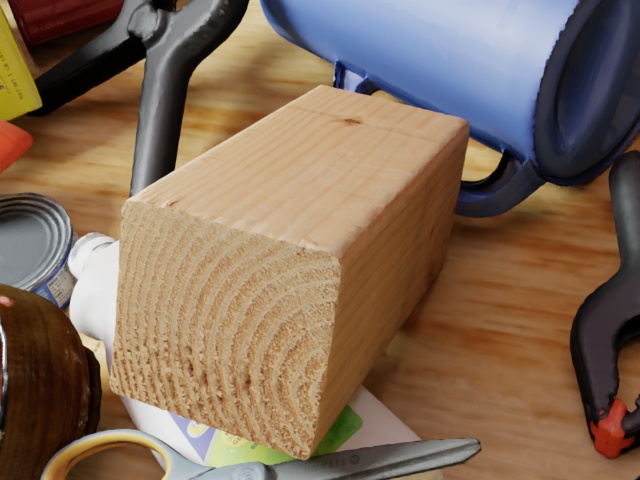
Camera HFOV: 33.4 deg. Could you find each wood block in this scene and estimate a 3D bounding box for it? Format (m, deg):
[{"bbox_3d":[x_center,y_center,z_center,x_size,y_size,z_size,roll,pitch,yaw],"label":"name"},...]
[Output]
[{"bbox_3d":[-0.003,0.000,0.492,0.091,0.090,0.205,16,25,16],"label":"wood block"}]

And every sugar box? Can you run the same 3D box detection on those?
[{"bbox_3d":[-0.238,-0.149,0.717,0.048,0.093,0.176,-27,33,-13],"label":"sugar box"}]

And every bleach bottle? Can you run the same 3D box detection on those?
[{"bbox_3d":[-0.058,0.071,0.531,0.102,0.068,0.251,-40,50,-17],"label":"bleach bottle"}]

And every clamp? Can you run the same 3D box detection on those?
[{"bbox_3d":[0.168,0.026,0.529,0.120,0.039,0.171,28,61,33],"label":"clamp"},{"bbox_3d":[-0.097,-0.121,0.670,0.210,0.036,0.165,-51,55,11],"label":"clamp"}]

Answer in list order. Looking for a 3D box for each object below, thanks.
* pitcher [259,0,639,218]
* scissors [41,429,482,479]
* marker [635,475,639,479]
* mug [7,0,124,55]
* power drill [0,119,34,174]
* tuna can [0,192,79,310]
[{"bbox_3d":[0.071,-0.127,0.636,0.149,0.145,0.243,-26,42,-36],"label":"pitcher"},{"bbox_3d":[-0.039,0.117,0.430,0.202,0.016,0.096,-1,56,29],"label":"scissors"},{"bbox_3d":[0.136,0.119,0.469,0.121,0.020,0.020,-33,50,-15],"label":"marker"},{"bbox_3d":[-0.192,-0.196,0.782,0.081,0.093,0.117,-22,31,-12],"label":"mug"},{"bbox_3d":[-0.259,-0.099,0.618,0.185,0.187,0.057,-35,13,29],"label":"power drill"},{"bbox_3d":[-0.182,0.014,0.627,0.086,0.034,0.086,-7,49,8],"label":"tuna can"}]
